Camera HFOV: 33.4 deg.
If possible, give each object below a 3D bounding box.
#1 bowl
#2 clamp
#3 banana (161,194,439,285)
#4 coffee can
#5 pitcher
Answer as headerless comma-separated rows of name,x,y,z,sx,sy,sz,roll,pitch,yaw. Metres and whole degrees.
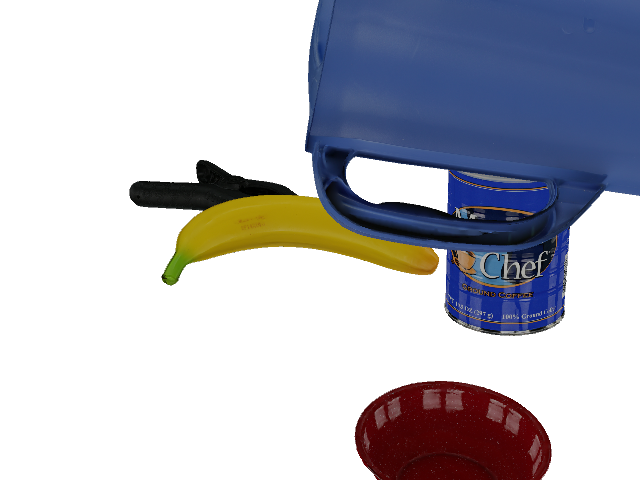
bowl,0.109,0.186,0.893,0.162,0.055,0.162,1,29,0
clamp,-0.097,-0.042,1.034,0.172,0.039,0.120,16,29,37
banana,-0.016,-0.001,0.749,0.197,0.069,0.037,-3,-25,-15
coffee can,0.156,-0.006,0.888,0.103,0.140,0.103,-1,23,0
pitcher,0.113,-0.081,0.573,0.243,0.149,0.145,11,36,-2
